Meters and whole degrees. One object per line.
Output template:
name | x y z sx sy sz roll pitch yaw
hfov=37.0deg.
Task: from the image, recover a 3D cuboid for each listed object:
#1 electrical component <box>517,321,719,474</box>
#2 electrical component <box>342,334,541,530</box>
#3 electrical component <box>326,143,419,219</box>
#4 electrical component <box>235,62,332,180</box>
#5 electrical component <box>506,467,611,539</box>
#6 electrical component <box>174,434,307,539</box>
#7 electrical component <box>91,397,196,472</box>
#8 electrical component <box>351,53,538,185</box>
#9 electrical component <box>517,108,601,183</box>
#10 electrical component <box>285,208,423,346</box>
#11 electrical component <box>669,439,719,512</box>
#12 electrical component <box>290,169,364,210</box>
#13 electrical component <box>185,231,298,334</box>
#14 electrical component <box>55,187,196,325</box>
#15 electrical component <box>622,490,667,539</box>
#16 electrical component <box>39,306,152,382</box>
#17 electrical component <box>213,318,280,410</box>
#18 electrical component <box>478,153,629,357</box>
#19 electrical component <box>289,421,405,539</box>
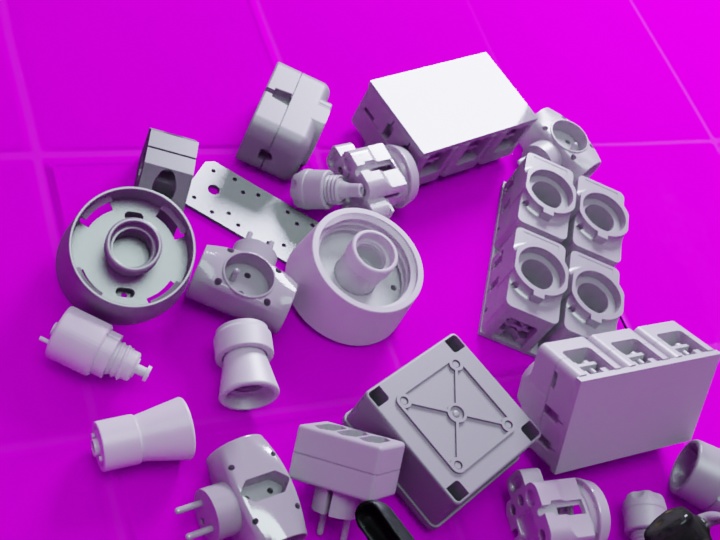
electrical component | 0.208 0.099 0.879 0.150 0.089 0.062 -7 31 -29
electrical component | 0.062 0.121 0.822 0.109 0.056 0.108 -30 73 -38
electrical component | 0.014 -0.078 0.944 0.057 0.058 0.078 -16 65 -30
electrical component | -0.064 -0.129 0.945 0.059 0.053 0.095 24 50 -8
electrical component | 0.152 0.188 0.816 0.057 0.058 0.078 -1 57 -23
electrical component | -0.086 0.160 0.731 0.079 0.043 0.077 -13 63 -33
electrical component | -0.150 0.115 0.736 0.065 0.044 0.044 -9 61 -25
electrical component | 0.078 -0.140 1.015 0.150 0.061 0.089 -21 67 -35
electrical component | 0.186 -0.112 1.058 0.079 0.044 0.077 -31 73 -38
electrical component | 0.000 0.000 0.873 0.108 0.060 0.108 14 54 -20
electrical component | 0.291 0.173 0.896 0.047 0.055 0.055 26 49 -1
electrical component | -0.027 -0.068 0.915 0.061 0.035 0.035 3 44 24
electrical component | -0.088 0.002 0.844 0.077 0.044 0.079 23 50 -9
electrical component | -0.171 -0.011 0.790 0.099 0.064 0.099 5 75 -18
electrical component | 0.227 0.208 0.853 0.035 0.035 0.061 16 54 -15
electrical component | -0.185 0.057 0.761 0.078 0.040 0.040 27 49 -6
electrical component | -0.085 0.070 0.797 0.045 0.045 0.055 4 54 -23
electrical component | 0.178 -0.011 0.970 0.105 0.060 0.186 22 50 -9
electrical component | -0.013 0.153 0.761 0.066 0.076 0.047 12 0 23
